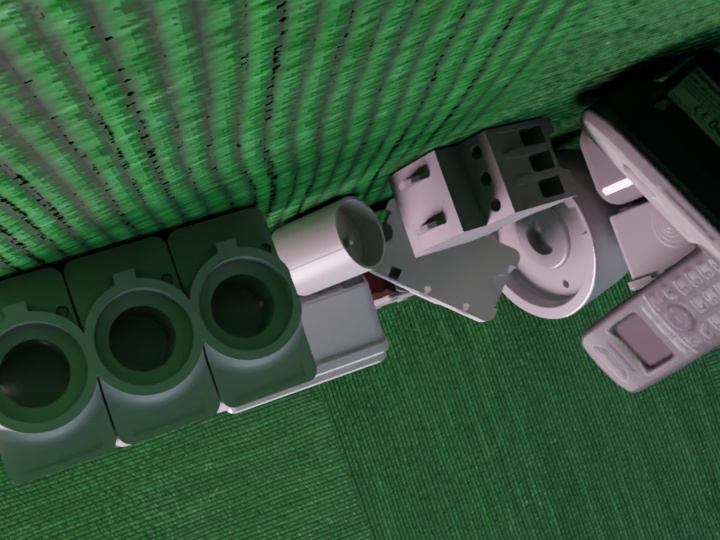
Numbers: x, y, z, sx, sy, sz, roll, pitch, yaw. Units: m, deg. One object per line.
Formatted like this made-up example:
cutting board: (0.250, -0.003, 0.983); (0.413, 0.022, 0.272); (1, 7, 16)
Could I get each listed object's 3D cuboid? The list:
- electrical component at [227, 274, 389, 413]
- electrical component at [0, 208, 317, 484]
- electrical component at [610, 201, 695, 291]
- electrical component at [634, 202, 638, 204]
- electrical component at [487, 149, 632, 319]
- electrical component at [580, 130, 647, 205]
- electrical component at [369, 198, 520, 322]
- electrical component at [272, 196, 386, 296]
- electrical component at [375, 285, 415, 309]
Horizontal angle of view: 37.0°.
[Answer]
electrical component: (-0.049, 0.029, 0.684); (0.109, 0.056, 0.108); (-19, -157, -7)
electrical component: (-0.107, 0.036, 0.520); (0.150, 0.089, 0.062); (-18, 176, -19)
electrical component: (0.211, -0.030, 0.645); (0.100, 0.048, 0.100); (-15, 174, -46)
electrical component: (0.169, -0.039, 0.797); (0.064, 0.099, 0.099); (-29, 172, 30)
electrical component: (0.134, -0.028, 0.715); (0.060, 0.108, 0.108); (-24, 179, -33)
electrical component: (0.182, -0.076, 0.651); (0.095, 0.053, 0.059); (-16, 175, -37)
electrical component: (0.052, -0.005, 0.698); (0.089, 0.050, 0.055); (24, 178, 4)
electrical component: (-0.030, -0.009, 0.621); (0.081, 0.043, 0.043); (-22, 175, 35)
electrical component: (0.030, 0.008, 1.074); (0.100, 0.048, 0.100); (-16, 175, -37)
